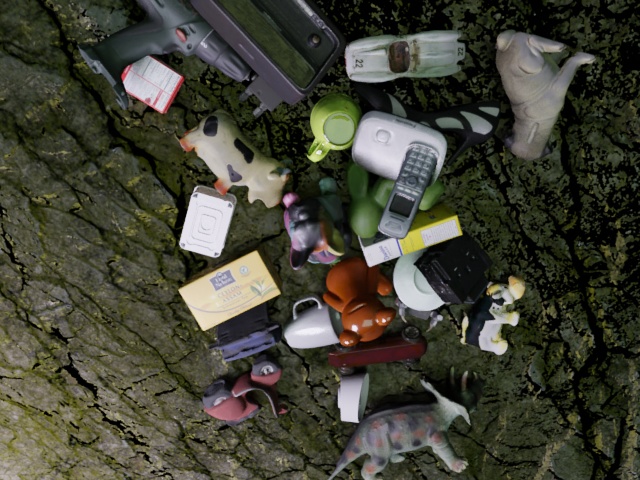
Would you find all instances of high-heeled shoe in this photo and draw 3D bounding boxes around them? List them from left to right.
[{"bbox_3d":[0.191,-0.236,0.920,0.248,0.086,0.145,34,94,-12],"label":"high-heeled shoe"}]

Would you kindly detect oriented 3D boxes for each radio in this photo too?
[{"bbox_3d":[-0.075,-0.339,0.841,0.229,0.073,0.131,44,74,-17],"label":"radio"}]

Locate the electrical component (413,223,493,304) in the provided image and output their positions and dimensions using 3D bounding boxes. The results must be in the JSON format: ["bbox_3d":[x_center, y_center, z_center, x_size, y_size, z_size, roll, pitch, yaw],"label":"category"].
[{"bbox_3d":[0.259,0.053,1.011,0.134,0.058,0.115,48,71,-16],"label":"electrical component"}]

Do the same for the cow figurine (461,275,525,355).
[{"bbox_3d":[0.342,0.140,1.070,0.098,0.068,0.167,13,108,-1],"label":"cow figurine"}]

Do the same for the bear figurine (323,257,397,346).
[{"bbox_3d":[0.082,0.120,0.965,0.120,0.196,0.131,-37,127,8],"label":"bear figurine"}]

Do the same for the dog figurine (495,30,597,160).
[{"bbox_3d":[0.338,-0.237,0.899,0.172,0.121,0.190,17,111,-7],"label":"dog figurine"}]

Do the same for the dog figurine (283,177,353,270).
[{"bbox_3d":[-0.002,-0.003,0.907,0.109,0.219,0.191,-16,119,6],"label":"dog figurine"}]

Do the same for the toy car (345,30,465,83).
[{"bbox_3d":[0.143,-0.306,0.897,0.202,0.056,0.073,-5,110,-1],"label":"toy car"}]

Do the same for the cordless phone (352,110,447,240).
[{"bbox_3d":[0.108,-0.100,0.849,0.147,0.088,0.184,21,80,10],"label":"cordless phone"}]

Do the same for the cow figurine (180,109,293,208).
[{"bbox_3d":[-0.134,-0.138,0.935,0.127,0.085,0.194,-33,108,16],"label":"cow figurine"}]

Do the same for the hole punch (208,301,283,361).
[{"bbox_3d":[-0.134,0.185,1.040,0.142,0.116,0.092,-18,118,5],"label":"hole punch"}]

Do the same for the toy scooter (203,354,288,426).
[{"bbox_3d":[-0.141,0.328,1.112,0.184,0.075,0.135,-31,110,3],"label":"toy scooter"}]

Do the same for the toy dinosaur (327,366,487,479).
[{"bbox_3d":[0.170,0.399,1.135,0.405,0.131,0.192,-20,98,9],"label":"toy dinosaur"}]

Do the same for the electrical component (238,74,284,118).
[{"bbox_3d":[-0.091,-0.257,0.922,0.094,0.021,0.063,-40,107,12],"label":"electrical component"}]

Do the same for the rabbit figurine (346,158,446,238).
[{"bbox_3d":[0.111,-0.083,0.944,0.170,0.121,0.159,-44,100,10],"label":"rabbit figurine"}]

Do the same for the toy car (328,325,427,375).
[{"bbox_3d":[0.117,0.222,1.094,0.202,0.053,0.089,-8,131,2],"label":"toy car"}]

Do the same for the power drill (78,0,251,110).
[{"bbox_3d":[-0.250,-0.296,0.845,0.207,0.086,0.232,-41,103,-7],"label":"power drill"}]

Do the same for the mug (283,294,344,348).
[{"bbox_3d":[-0.020,0.163,1.053,0.107,0.081,0.109,-20,115,14],"label":"mug"}]

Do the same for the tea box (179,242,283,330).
[{"bbox_3d":[-0.166,0.087,1.018,0.170,0.068,0.098,-28,103,8],"label":"tea box"}]

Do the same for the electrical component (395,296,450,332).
[{"bbox_3d":[0.203,0.132,1.069,0.102,0.045,0.078,26,108,-12],"label":"electrical component"}]
